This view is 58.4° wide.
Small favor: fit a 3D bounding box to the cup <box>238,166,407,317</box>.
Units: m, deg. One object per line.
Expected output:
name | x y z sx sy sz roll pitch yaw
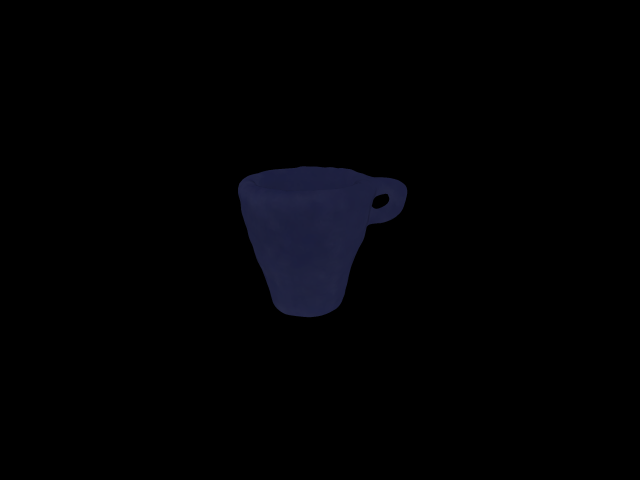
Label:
cup | 0.004 0.001 0.400 0.118 0.095 0.091 -6 19 -16
